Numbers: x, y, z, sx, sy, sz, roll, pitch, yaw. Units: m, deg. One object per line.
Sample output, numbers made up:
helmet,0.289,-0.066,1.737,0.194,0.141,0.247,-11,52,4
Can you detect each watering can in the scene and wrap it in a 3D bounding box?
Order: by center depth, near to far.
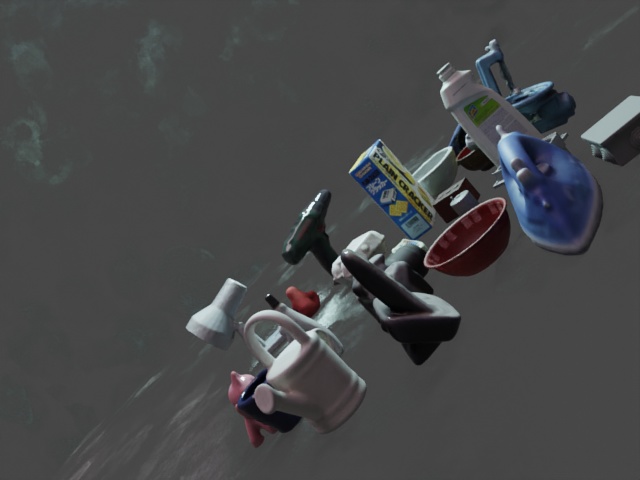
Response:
watering can,-0.033,0.183,0.829,0.101,0.194,0.173,-42,8,14

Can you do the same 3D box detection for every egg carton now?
egg carton,0.096,0.045,1.395,0.150,0.069,0.107,-48,9,-30

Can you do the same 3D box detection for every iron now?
iron,0.293,-0.082,0.779,0.118,0.141,0.258,-40,8,23

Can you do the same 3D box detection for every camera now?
camera,0.133,0.061,0.990,0.137,0.101,0.143,-47,8,-22

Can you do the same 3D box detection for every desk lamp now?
desk lamp,-0.203,0.217,1.467,0.203,0.213,0.118,-45,8,-9

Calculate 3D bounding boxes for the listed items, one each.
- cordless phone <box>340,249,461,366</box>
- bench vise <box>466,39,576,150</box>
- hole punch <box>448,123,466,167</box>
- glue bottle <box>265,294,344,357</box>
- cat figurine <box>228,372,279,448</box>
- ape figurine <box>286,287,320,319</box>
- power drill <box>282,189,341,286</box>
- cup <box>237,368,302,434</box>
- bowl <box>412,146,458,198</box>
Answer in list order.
cordless phone,0.099,0.069,0.800,0.094,0.185,0.147,-44,8,0
bench vise,0.366,-0.272,1.145,0.207,0.220,0.121,-42,8,10
hole punch,0.378,-0.263,1.529,0.109,0.091,0.101,-49,9,-34
glue bottle,-0.039,0.164,1.049,0.078,0.173,0.037,-43,8,1
cat figurine,-0.127,0.290,1.027,0.067,0.118,0.128,-43,8,5
ape figurine,-0.048,0.155,1.462,0.078,0.092,0.076,-42,8,12
power drill,0.014,0.005,1.514,0.230,0.208,0.075,-48,9,-29
cup,-0.069,0.264,0.956,0.091,0.095,0.118,-35,11,47
bowl,0.292,-0.156,1.456,0.167,0.075,0.167,-43,8,8
